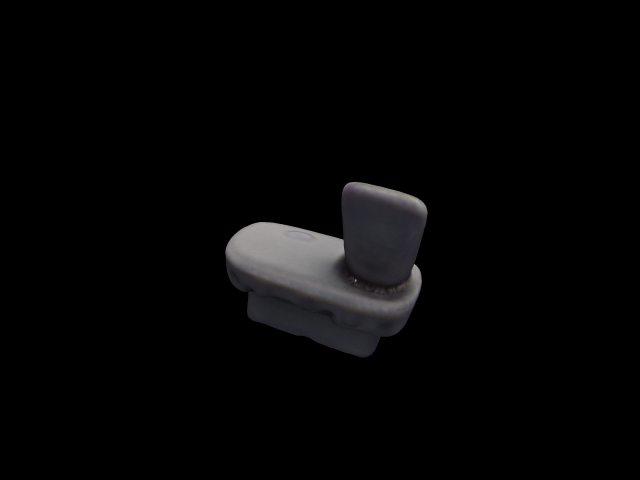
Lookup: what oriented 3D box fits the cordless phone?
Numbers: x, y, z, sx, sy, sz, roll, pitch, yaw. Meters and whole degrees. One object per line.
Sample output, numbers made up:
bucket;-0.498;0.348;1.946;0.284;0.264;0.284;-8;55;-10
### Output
cordless phone;0.004;0.001;0.400;0.147;0.185;0.094;13;62;7
